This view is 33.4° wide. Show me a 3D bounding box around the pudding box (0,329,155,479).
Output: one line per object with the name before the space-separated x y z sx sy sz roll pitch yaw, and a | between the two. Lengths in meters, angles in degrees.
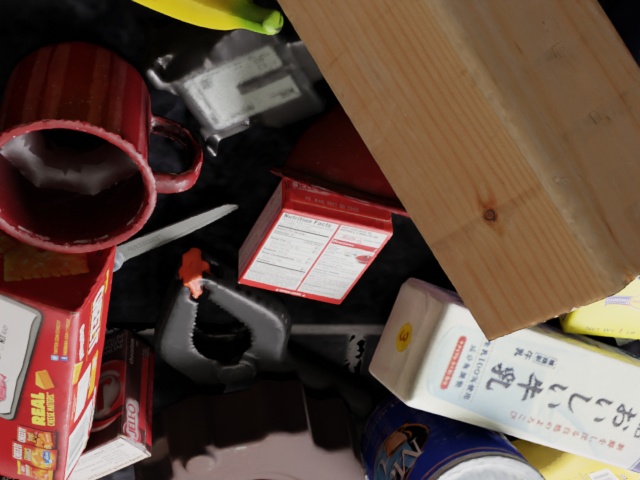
pudding box | -0.169 0.126 0.750 0.114 0.090 0.039 -28 132 22

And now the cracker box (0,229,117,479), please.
cracker box | -0.238 0.049 0.642 0.213 0.072 0.164 17 129 2

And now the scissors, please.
scissors | -0.156 0.005 0.684 0.202 0.016 0.096 -34 129 26

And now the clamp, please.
clamp | -0.049 0.082 0.756 0.164 0.036 0.210 -10 136 -1

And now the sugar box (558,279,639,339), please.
sugar box | 0.223 -0.008 0.683 0.093 0.048 0.176 5 135 -9

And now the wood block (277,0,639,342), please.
wood block | 0.073 -0.071 0.480 0.090 0.206 0.091 -30 178 -33

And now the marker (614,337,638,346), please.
marker | 0.269 0.048 0.763 0.121 0.020 0.020 -21 133 15

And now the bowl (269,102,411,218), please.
bowl | 0.056 -0.043 0.586 0.162 0.162 0.055 13 96 -17

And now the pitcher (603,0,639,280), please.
pitcher | 0.244 -0.035 0.556 0.242 0.145 0.149 39 151 -18

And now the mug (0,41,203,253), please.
mug | -0.122 -0.053 0.581 0.117 0.081 0.093 5 134 -10

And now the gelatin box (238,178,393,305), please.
gelatin box | -0.004 0.001 0.676 0.073 0.030 0.089 13 141 -18

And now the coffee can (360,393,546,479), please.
coffee can | 0.093 0.172 0.758 0.102 0.140 0.103 -2 103 -10

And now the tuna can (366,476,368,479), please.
tuna can | 0.076 0.183 0.871 0.086 0.034 0.086 -3 135 -3

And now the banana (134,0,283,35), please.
banana | -0.108 -0.149 0.501 0.197 0.037 0.070 26 169 -16

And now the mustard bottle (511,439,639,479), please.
mustard bottle | 0.177 0.200 0.880 0.192 0.058 0.096 -31 129 23
